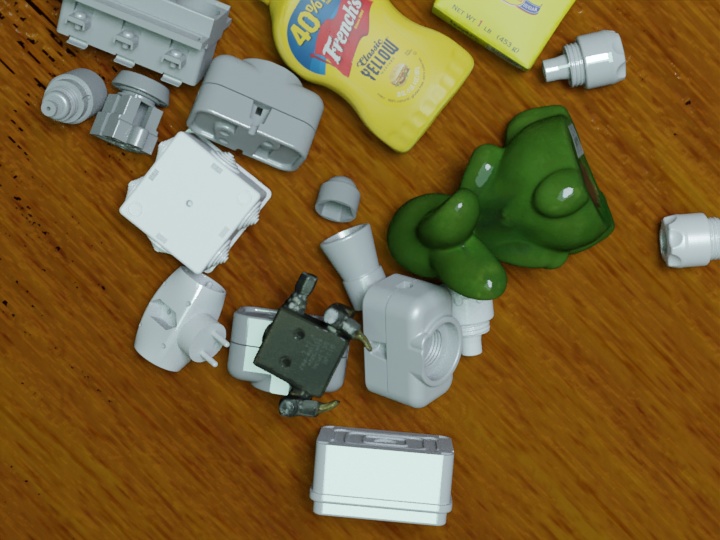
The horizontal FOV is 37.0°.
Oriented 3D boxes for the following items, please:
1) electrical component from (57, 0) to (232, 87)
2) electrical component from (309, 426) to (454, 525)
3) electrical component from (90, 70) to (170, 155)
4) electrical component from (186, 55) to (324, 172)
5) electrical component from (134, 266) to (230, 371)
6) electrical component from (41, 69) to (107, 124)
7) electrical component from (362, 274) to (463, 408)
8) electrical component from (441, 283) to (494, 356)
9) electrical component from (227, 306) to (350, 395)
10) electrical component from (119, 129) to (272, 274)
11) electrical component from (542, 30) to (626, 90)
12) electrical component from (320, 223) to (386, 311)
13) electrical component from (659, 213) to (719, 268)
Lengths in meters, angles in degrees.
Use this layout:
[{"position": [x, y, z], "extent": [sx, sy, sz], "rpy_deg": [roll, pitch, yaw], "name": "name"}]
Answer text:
[{"position": [-0.173, -0.197, 0.852], "extent": [0.121, 0.078, 0.063], "rpy_deg": [22, 119, 0], "name": "electrical component"}, {"position": [0.019, 0.166, 0.876], "extent": [0.113, 0.078, 0.057], "rpy_deg": [5, 93, 2], "name": "electrical component"}, {"position": [-0.183, -0.127, 0.865], "extent": [0.048, 0.066, 0.055], "rpy_deg": [25, 84, -38], "name": "electrical component"}, {"position": [-0.081, -0.126, 0.849], "extent": [0.095, 0.054, 0.059], "rpy_deg": [22, 71, -13], "name": "electrical component"}, {"position": [-0.136, 0.049, 0.878], "extent": [0.079, 0.043, 0.077], "rpy_deg": [36, 98, 33], "name": "electrical component"}, {"position": [-0.232, -0.136, 0.858], "extent": [0.040, 0.078, 0.040], "rpy_deg": [3, 110, 9], "name": "electrical component"}, {"position": [0.042, 0.057, 0.855], "extent": [0.059, 0.054, 0.095], "rpy_deg": [16, 119, 37], "name": "electrical component"}, {"position": [0.088, 0.038, 0.877], "extent": [0.048, 0.048, 0.062], "rpy_deg": [-6, 102, 3], "name": "electrical component"}, {"position": [-0.058, 0.067, 0.881], "extent": [0.095, 0.053, 0.059], "rpy_deg": [8, 96, 2], "name": "electrical component"}, {"position": [-0.134, -0.055, 0.874], "extent": [0.100, 0.048, 0.099], "rpy_deg": [39, 97, -2], "name": "electrical component"}, {"position": [0.176, -0.163, 0.850], "extent": [0.062, 0.043, 0.043], "rpy_deg": [-12, 96, 5], "name": "electrical component"}, {"position": [0.000, 0.000, 0.878], "extent": [0.044, 0.044, 0.065], "rpy_deg": [-23, 99, 5], "name": "electrical component"}, {"position": [0.274, -0.025, 0.861], "extent": [0.062, 0.043, 0.043], "rpy_deg": [-4, 96, 2], "name": "electrical component"}]
